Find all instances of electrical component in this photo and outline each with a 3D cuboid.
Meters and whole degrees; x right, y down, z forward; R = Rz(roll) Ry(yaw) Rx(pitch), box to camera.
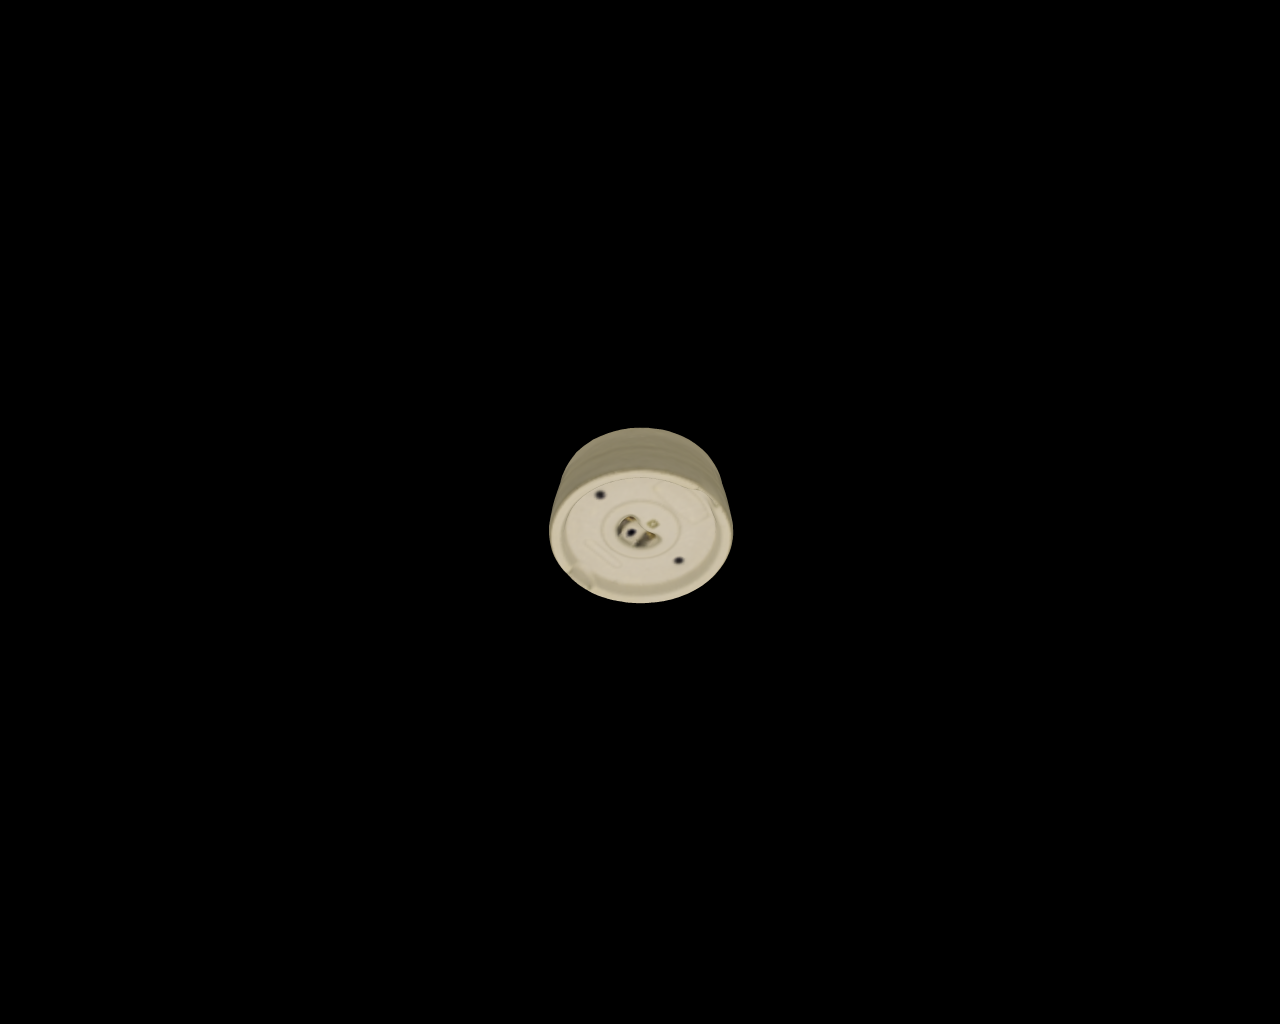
[{"bbox_3d":[0.001,-0.003,0.650,0.108,0.108,0.060,0,41,0],"label":"electrical component"}]
